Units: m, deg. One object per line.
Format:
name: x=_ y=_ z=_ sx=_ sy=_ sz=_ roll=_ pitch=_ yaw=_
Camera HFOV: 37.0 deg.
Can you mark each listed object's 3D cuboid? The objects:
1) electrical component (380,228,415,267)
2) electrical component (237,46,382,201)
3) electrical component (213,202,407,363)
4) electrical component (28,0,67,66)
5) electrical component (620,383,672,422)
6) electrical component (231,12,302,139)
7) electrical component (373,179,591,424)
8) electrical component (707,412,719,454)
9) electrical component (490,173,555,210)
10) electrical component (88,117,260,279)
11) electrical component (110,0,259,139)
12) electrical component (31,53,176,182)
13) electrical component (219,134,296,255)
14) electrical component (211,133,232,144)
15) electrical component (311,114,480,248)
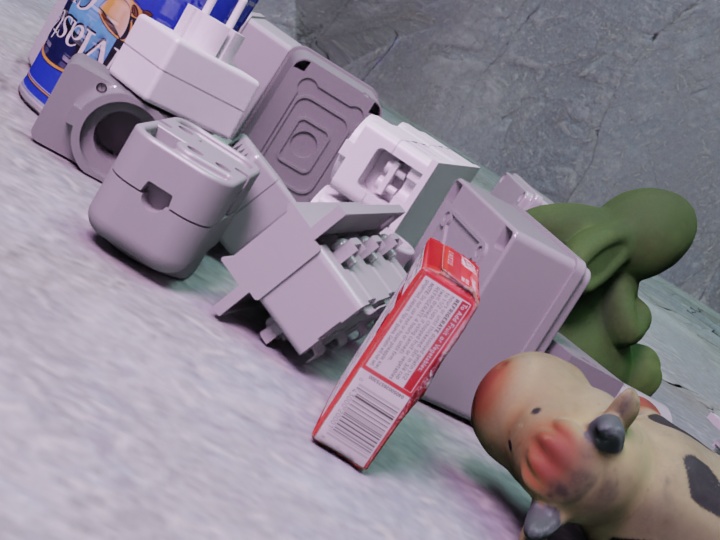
electrical component: x=0.000 y=0.000 z=0.644 sx=0.045 sy=0.055 sz=0.045 roll=31 pitch=11 yaw=-7
electrical component: x=-0.043 y=-0.100 z=0.799 sx=0.078 sy=0.113 sz=0.057 roll=30 pitch=15 yaw=-16
electrical component: x=-0.014 y=0.003 z=0.553 sx=0.063 sy=0.079 sz=0.121 roll=54 pitch=14 yaw=6
electrical component: x=-0.183 y=-0.169 z=0.756 sx=0.062 sy=0.096 sz=0.061 roll=25 pitch=14 yaw=-33
electrical component: x=0.167 y=0.094 z=0.727 sx=0.081 sy=0.043 sz=0.043 roll=28 pitch=12 yaw=-25
electrical component: x=-0.102 y=-0.156 z=0.893 sx=0.056 sy=0.108 sz=0.108 roll=34 pitch=11 yaw=-6
electrical component: x=0.066 y=0.016 z=0.619 sx=0.056 sy=0.108 sz=0.108 roll=26 pitch=13 yaw=-21
electrical component: x=0.298 y=0.157 z=0.766 sx=0.079 sy=0.063 sz=0.121 roll=29 pitch=12 yaw=-18
electrical component: x=0.131 y=-0.022 z=0.959 sx=0.056 sy=0.108 sz=0.108 roll=33 pitch=11 yaw=-11
electrical component: x=-0.092 y=-0.035 z=0.534 sx=0.054 sy=0.059 sz=0.095 roll=32 pitch=11 yaw=-2
electrical component: x=-0.091 y=-0.127 z=0.618 sx=0.066 sy=0.076 sz=0.047 roll=22 pitch=12 yaw=-47
electrical component: x=-0.137 y=-0.079 z=0.621 sx=0.089 sy=0.050 sz=0.055 roll=29 pitch=11 yaw=-18
electrical component: x=-0.060 y=-0.032 z=0.635 sx=0.075 sy=0.047 sz=0.083 roll=52 pitch=1 yaw=-19
electrical component: x=-0.092 y=-0.063 z=0.696 sx=0.062 sy=0.048 sz=0.048 roll=40 pitch=12 yaw=2
electrical component: x=0.018 y=-0.045 z=0.758 sx=0.060 sy=0.105 sz=0.186 roll=35 pitch=12 yaw=9
